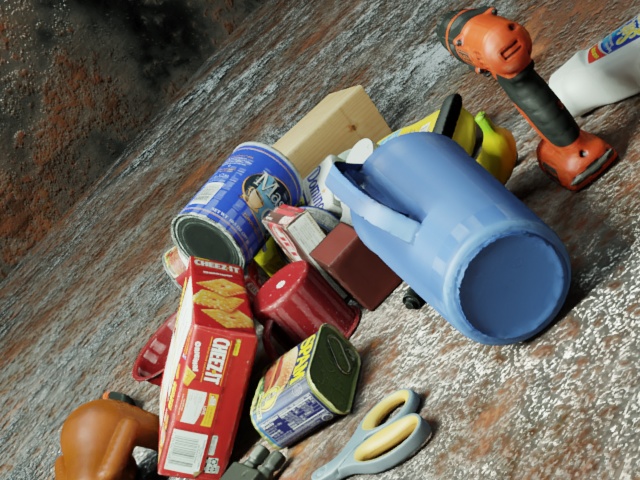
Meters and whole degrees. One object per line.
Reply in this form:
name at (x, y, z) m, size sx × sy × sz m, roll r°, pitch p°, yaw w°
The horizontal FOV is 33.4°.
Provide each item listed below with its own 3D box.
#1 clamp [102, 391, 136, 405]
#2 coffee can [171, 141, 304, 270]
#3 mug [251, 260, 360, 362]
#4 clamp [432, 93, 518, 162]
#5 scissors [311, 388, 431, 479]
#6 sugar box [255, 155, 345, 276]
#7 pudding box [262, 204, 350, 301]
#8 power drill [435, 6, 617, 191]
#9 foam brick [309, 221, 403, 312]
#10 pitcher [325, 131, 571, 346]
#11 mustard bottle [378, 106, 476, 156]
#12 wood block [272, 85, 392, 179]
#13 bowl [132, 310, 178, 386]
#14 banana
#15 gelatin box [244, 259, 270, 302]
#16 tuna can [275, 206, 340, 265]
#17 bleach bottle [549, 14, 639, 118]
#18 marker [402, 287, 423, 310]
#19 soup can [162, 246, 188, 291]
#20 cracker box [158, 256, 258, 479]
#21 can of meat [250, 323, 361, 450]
clamp at (-0.282, 0.255, 1.340) m, size 0.164 × 0.036 × 0.210 m, roll -42°, pitch 16°, yaw 4°
coffee can at (-0.097, -0.036, 1.277) m, size 0.103 × 0.102 × 0.140 m, roll -21°, pitch 25°, yaw 49°
mug at (-0.024, 0.084, 1.115) m, size 0.093 × 0.081 × 0.117 m, roll -22°, pitch 27°, yaw 47°
clamp at (0.125, -0.081, 1.183) m, size 0.172 × 0.039 × 0.120 m, roll -37°, pitch 49°, yaw 15°
scissors at (0.014, 0.185, 0.907) m, size 0.202 × 0.016 × 0.096 m, roll -31°, pitch 19°, yaw 31°
sugar box at (-0.024, -0.021, 1.348) m, size 0.176 × 0.048 × 0.093 m, roll -44°, pitch 32°, yaw 35°
pudding box at (-0.010, 0.014, 1.195) m, size 0.039 × 0.113 × 0.090 m, roll -41°, pitch 17°, yaw -10°
power drill at (0.189, -0.140, 1.012) m, size 0.057 × 0.187 × 0.184 m, roll -42°, pitch 19°, yaw 6°
foam brick at (0.038, 0.027, 1.112) m, size 0.051 × 0.078 × 0.053 m, roll -47°, pitch 28°, yaw -8°
pitcher at (0.109, -0.006, 0.928) m, size 0.149 × 0.145 × 0.243 m, roll -24°, pitch 23°, yaw -5°
mustard bottle at (0.102, -0.096, 1.302) m, size 0.192 × 0.058 × 0.096 m, roll -21°, pitch 42°, yaw 50°
wood block at (-0.006, -0.116, 1.498) m, size 0.205 × 0.091 × 0.090 m, roll -45°, pitch 20°, yaw -26°
bowl at (-0.157, 0.132, 1.331) m, size 0.162 × 0.055 × 0.162 m, roll -38°, pitch 18°, yaw 14°
banana at (0.147, -0.060, 1.087) m, size 0.037 × 0.069 × 0.198 m, roll -60°, pitch 4°, yaw -39°
gelatin box at (-0.072, 0.061, 1.284) m, size 0.030 × 0.073 × 0.089 m, roll -39°, pitch 18°, yaw 8°
tuna can at (-0.008, 0.002, 1.268) m, size 0.086 × 0.086 × 0.033 m, roll -27°, pitch 22°, yaw 40°
bleach bottle at (0.315, -0.182, 1.051) m, size 0.251 × 0.068 × 0.102 m, roll -30°, pitch 21°, yaw 41°
marker at (0.110, 0.026, 1.069) m, size 0.020 × 0.020 × 0.121 m, roll -25°, pitch 24°, yaw 44°
soup can at (-0.142, 0.016, 1.367) m, size 0.102 × 0.068 × 0.068 m, roll -35°, pitch 19°, yaw 14°
cracker box at (-0.120, 0.129, 1.122) m, size 0.214 × 0.072 × 0.164 m, roll -113°, pitch 36°, yaw -72°
can of meat at (-0.014, 0.139, 1.009) m, size 0.084 × 0.057 × 0.102 m, roll -37°, pitch 18°, yaw 27°
